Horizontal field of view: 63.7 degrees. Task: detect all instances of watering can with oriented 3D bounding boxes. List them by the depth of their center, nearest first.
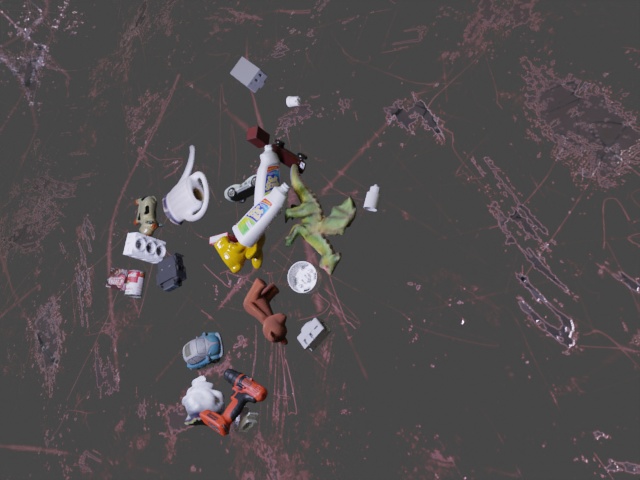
[{"bbox_3d":[-0.545,-0.209,2.106,0.222,0.103,0.355,-33,57,20],"label":"watering can"}]

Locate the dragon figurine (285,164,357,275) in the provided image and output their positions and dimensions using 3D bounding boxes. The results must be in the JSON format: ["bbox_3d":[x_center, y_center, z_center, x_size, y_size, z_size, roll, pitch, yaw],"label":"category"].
[{"bbox_3d":[0.005,-0.086,1.707,0.242,0.120,0.417,-5,70,14],"label":"dragon figurine"}]

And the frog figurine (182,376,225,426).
[{"bbox_3d":[-0.382,0.521,1.698,0.137,0.120,0.163,-4,56,-2],"label":"frog figurine"}]
